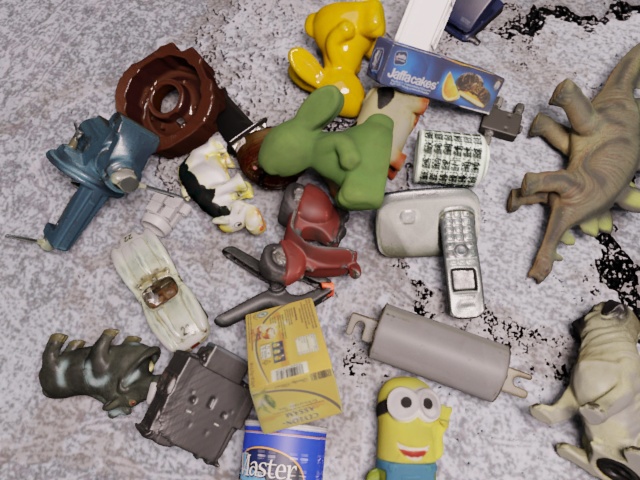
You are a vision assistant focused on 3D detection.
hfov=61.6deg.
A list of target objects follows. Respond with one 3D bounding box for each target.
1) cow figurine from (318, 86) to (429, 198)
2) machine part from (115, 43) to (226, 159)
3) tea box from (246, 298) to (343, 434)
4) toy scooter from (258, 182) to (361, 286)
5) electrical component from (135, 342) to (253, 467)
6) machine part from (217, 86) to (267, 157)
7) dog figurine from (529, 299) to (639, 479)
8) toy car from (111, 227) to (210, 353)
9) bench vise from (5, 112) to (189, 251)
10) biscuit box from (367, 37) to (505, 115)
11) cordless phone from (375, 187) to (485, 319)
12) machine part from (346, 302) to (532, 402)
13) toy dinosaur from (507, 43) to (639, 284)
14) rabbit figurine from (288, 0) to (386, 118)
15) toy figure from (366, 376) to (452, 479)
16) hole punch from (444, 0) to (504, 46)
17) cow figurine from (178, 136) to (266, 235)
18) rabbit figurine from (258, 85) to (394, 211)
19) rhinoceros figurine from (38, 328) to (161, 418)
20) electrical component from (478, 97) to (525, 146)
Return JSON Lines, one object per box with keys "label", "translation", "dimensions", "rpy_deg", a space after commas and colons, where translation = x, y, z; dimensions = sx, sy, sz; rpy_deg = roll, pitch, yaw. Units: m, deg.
{"label": "cow figurine", "translation": [0.069, -0.144, 0.811], "dimensions": [0.127, 0.085, 0.195], "rpy_deg": [25, 80, 3]}
{"label": "machine part", "translation": [-0.235, -0.217, 0.849], "dimensions": [0.180, 0.056, 0.179], "rpy_deg": [-3, 81, 17]}
{"label": "tea box", "translation": [-0.037, 0.147, 0.663], "dimensions": [0.098, 0.170, 0.068], "rpy_deg": [-14, 112, -2]}
{"label": "toy scooter", "translation": [-0.002, -0.002, 0.754], "dimensions": [0.135, 0.075, 0.184], "rpy_deg": [15, 48, 0]}
{"label": "electrical component", "translation": [-0.147, 0.200, 0.676], "dimensions": [0.114, 0.058, 0.134], "rpy_deg": [35, 71, -28]}
{"label": "machine part", "translation": [-0.136, -0.187, 0.867], "dimensions": [0.084, 0.039, 0.139], "rpy_deg": [-41, 74, -4]}
{"label": "dog figurine", "translation": [0.377, 0.189, 0.672], "dimensions": [0.190, 0.121, 0.172], "rpy_deg": [-43, 106, -30]}
{"label": "toy car", "translation": [-0.227, 0.068, 0.760], "dimensions": [0.073, 0.056, 0.202], "rpy_deg": [-34, 72, -10]}
{"label": "bench vise", "translation": [-0.330, -0.074, 0.776], "dimensions": [0.224, 0.128, 0.240], "rpy_deg": [39, 97, 35]}
{"label": "biscuit box", "translation": [0.173, -0.246, 0.808], "dimensions": [0.203, 0.059, 0.063], "rpy_deg": [7, 30, -22]}
{"label": "cordless phone", "translation": [0.154, 0.022, 0.749], "dimensions": [0.147, 0.088, 0.184], "rpy_deg": [-4, 73, 1]}
{"label": "machine part", "translation": [0.153, 0.145, 0.702], "dimensions": [0.243, 0.079, 0.079], "rpy_deg": [19, 71, 11]}
{"label": "toy dinosaur", "translation": [0.416, -0.145, 0.792], "dimensions": [0.199, 0.105, 0.471], "rpy_deg": [24, 81, 3]}
{"label": "rabbit figurine", "translation": [0.029, -0.281, 0.856], "dimensions": [0.162, 0.122, 0.173], "rpy_deg": [0, 88, -5]}
{"label": "toy figure", "translation": [0.103, 0.260, 0.658], "dimensions": [0.082, 0.089, 0.180], "rpy_deg": [10, 76, -31]}
{"label": "hole punch", "translation": [0.248, -0.416, 0.911], "dimensions": [0.142, 0.092, 0.116], "rpy_deg": [43, 80, 13]}
{"label": "cow figurine", "translation": [-0.150, -0.065, 0.802], "dimensions": [0.098, 0.068, 0.167], "rpy_deg": [-31, 67, -3]}
{"label": "rabbit figurine", "translation": [0.006, -0.120, 0.702], "dimensions": [0.170, 0.121, 0.159], "rpy_deg": [9, 101, -1]}
{"label": "rhinoceros figurine", "translation": [-0.278, 0.177, 0.712], "dimensions": [0.190, 0.073, 0.112], "rpy_deg": [3, 68, 4]}
{"label": "electrical component", "translation": [0.288, -0.182, 0.851], "dimensions": [0.063, 0.021, 0.094], "rpy_deg": [20, 71, 9]}
